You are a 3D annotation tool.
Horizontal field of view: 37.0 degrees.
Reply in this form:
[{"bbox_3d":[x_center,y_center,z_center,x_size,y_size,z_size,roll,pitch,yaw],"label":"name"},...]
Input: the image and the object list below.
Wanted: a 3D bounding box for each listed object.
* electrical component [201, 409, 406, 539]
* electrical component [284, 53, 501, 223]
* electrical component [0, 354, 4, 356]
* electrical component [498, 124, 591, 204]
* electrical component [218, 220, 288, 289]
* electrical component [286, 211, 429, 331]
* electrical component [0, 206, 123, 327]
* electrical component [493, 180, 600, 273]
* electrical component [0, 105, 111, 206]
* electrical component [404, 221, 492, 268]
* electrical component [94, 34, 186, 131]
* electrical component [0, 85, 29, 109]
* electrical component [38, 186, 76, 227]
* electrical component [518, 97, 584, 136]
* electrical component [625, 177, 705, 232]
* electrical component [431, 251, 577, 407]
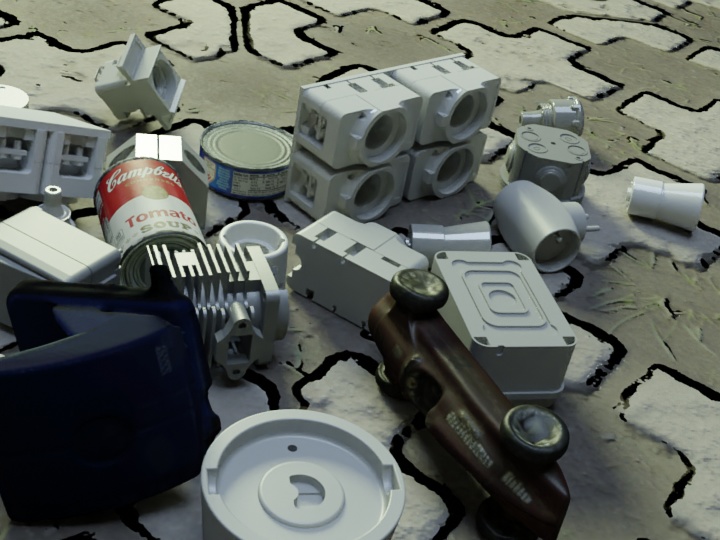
[{"bbox_3d":[-0.034,0.134,0.579,0.108,0.060,0.108,8,34,-5],"label":"electrical component"},{"bbox_3d":[0.033,-0.112,0.919,0.186,0.105,0.060,-20,44,-38],"label":"electrical component"},{"bbox_3d":[-0.221,0.080,0.619,0.045,0.045,0.055,12,33,1],"label":"electrical component"},{"bbox_3d":[0.170,-0.094,0.982,0.080,0.051,0.080,8,34,-5],"label":"electrical component"},{"bbox_3d":[-0.079,-0.004,0.780,0.055,0.047,0.055,8,34,-5],"label":"electrical component"},{"bbox_3d":[0.000,0.000,0.795,0.089,0.050,0.056,28,37,23],"label":"electrical component"},{"bbox_3d":[-0.203,0.011,0.710,0.096,0.061,0.061,25,36,20],"label":"electrical component"},{"bbox_3d":[0.164,-0.038,0.905,0.079,0.043,0.077,-4,36,-21],"label":"electrical component"},{"bbox_3d":[-0.276,-0.088,0.793,0.150,0.061,0.089,2,14,-45],"label":"electrical component"},{"bbox_3d":[0.068,-0.018,0.851,0.065,0.044,0.044,3,34,-4],"label":"electrical component"},{"bbox_3d":[-0.198,-0.165,0.962,0.064,0.081,0.042,-7,51,23],"label":"electrical component"},{"bbox_3d":[-0.341,-0.158,0.909,0.138,0.073,0.052,24,36,18],"label":"electrical component"},{"bbox_3d":[-0.220,-0.031,0.767,0.035,0.061,0.035,9,34,-6],"label":"electrical component"},{"bbox_3d":[0.191,-0.150,1.078,0.062,0.048,0.048,-1,35,-5],"label":"electrical component"},{"bbox_3d":[0.275,-0.063,0.977,0.065,0.044,0.044,12,33,10],"label":"electrical component"},{"bbox_3d":[0.094,0.041,0.755,0.078,0.057,0.113,1,35,-15],"label":"electrical component"}]
